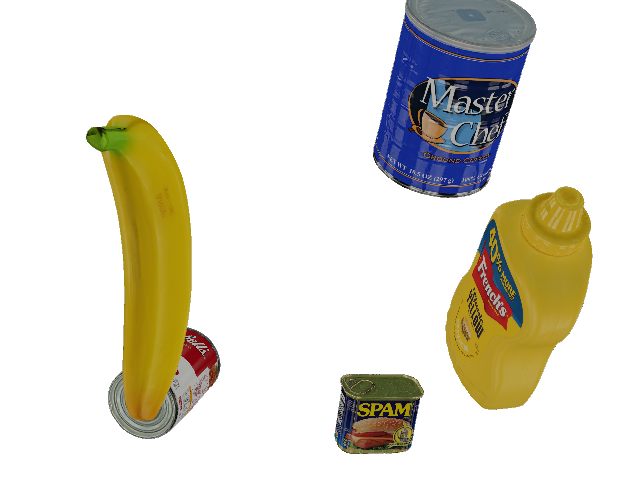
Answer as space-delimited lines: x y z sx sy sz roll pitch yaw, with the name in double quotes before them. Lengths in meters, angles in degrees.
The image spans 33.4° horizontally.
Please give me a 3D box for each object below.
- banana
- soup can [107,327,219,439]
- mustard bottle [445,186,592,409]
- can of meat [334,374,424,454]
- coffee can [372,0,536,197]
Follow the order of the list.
"banana" -0.095 0.007 0.569 0.037 0.198 0.069 17 42 22
"soup can" -0.141 0.128 0.967 0.069 0.068 0.102 0 17 17
"mustard bottle" 0.134 0.029 0.705 0.058 0.096 0.192 -2 -34 -12
"can of meat" 0.071 0.217 1.333 0.102 0.084 0.057 2 22 -14
"coffee can" 0.105 -0.121 0.864 0.102 0.140 0.103 7 38 -6
